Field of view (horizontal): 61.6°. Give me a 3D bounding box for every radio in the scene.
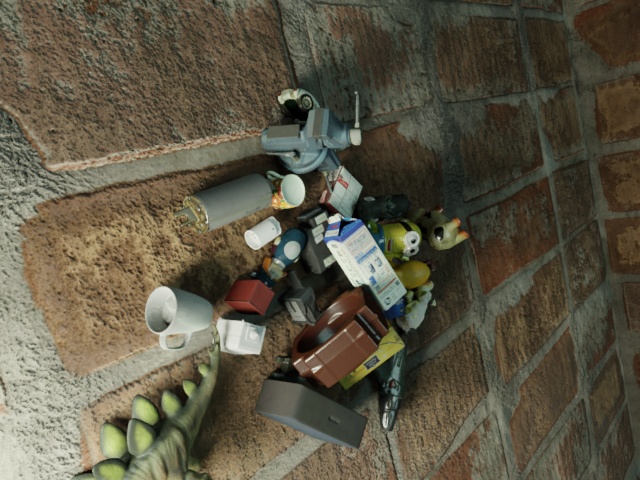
[{"bbox_3d":[-0.019,0.364,1.124,0.229,0.131,0.073,39,60,-36],"label":"radio"}]

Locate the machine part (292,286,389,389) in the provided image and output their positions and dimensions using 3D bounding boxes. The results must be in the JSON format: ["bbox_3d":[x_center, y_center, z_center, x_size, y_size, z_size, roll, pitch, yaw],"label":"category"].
[{"bbox_3d":[0.042,0.202,1.125,0.201,0.201,0.087,-40,99,7],"label":"machine part"}]

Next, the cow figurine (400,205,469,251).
[{"bbox_3d":[0.294,-0.030,1.452,0.127,0.195,0.085,-36,121,-3],"label":"cow figurine"}]

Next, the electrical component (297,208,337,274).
[{"bbox_3d":[-0.003,-0.004,1.230,0.115,0.058,0.134,-31,107,-45],"label":"electrical component"}]

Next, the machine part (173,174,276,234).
[{"bbox_3d":[-0.176,-0.073,1.045,0.243,0.079,0.079,-26,105,-44],"label":"machine part"}]

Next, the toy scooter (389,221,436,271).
[{"bbox_3d":[0.236,0.035,1.413,0.075,0.135,0.183,-24,102,-42],"label":"toy scooter"}]

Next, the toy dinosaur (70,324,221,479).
[{"bbox_3d":[-0.271,0.365,0.890,0.198,0.105,0.471,52,51,-26],"label":"toy dinosaur"}]

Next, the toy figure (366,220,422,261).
[{"bbox_3d":[0.154,-0.004,1.283,0.082,0.180,0.089,91,-4,-54],"label":"toy figure"}]

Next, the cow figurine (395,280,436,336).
[{"bbox_3d":[0.271,0.186,1.481,0.167,0.068,0.098,-41,121,-36],"label":"cow figurine"}]

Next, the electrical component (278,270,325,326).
[{"bbox_3d":[-0.048,0.125,1.159,0.048,0.075,0.119,-46,121,-40],"label":"electrical component"}]

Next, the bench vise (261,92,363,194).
[{"bbox_3d":[-0.001,-0.202,1.170,0.240,0.224,0.129,44,38,-66],"label":"bench vise"}]

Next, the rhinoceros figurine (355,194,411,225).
[{"bbox_3d":[0.156,-0.077,1.359,0.190,0.112,0.073,-10,96,-46],"label":"rhinoceros figurine"}]

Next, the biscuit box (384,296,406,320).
[{"bbox_3d":[0.134,0.175,1.348,0.202,0.059,0.062,-7,91,-46],"label":"biscuit box"}]

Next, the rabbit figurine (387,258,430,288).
[{"bbox_3d":[0.182,0.080,1.328,0.162,0.173,0.121,-17,102,-49],"label":"rabbit figurine"}]

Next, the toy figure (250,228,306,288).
[{"bbox_3d":[-0.087,0.043,1.133,0.064,0.057,0.154,33,67,2],"label":"toy figure"}]

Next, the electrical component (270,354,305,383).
[{"bbox_3d":[-0.064,0.278,1.157,0.094,0.021,0.063,21,82,-41],"label":"electrical component"}]

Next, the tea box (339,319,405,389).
[{"bbox_3d":[0.095,0.245,1.221,0.169,0.098,0.068,-36,116,1],"label":"tea box"}]

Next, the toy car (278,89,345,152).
[{"bbox_3d":[-0.015,-0.273,1.231,0.201,0.074,0.056,42,62,-35],"label":"toy car"}]

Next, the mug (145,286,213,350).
[{"bbox_3d":[-0.243,0.140,0.956,0.107,0.081,0.109,16,70,-54],"label":"mug"}]

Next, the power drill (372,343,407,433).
[{"bbox_3d":[0.143,0.341,1.330,0.207,0.086,0.232,34,62,-34],"label":"power drill"}]
